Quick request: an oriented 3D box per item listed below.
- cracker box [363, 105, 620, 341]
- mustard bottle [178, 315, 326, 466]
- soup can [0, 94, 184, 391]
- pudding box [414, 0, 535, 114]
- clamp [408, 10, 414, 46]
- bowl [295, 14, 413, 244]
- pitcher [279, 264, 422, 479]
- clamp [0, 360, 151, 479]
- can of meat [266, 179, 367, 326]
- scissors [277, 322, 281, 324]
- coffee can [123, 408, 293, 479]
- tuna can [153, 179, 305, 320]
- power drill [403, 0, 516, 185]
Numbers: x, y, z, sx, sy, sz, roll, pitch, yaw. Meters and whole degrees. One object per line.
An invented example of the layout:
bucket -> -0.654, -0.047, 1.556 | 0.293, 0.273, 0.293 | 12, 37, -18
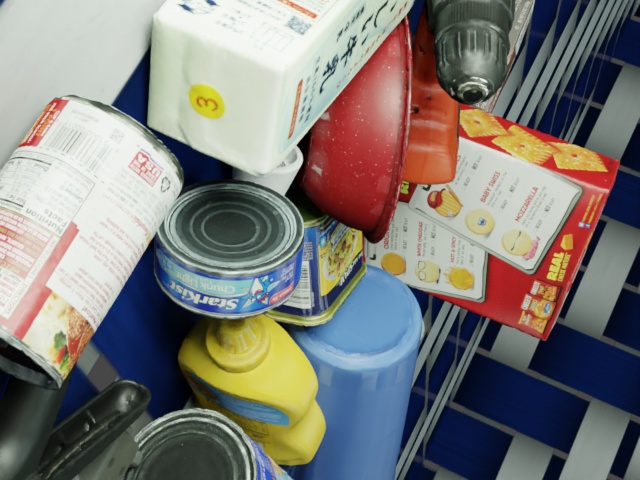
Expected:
cracker box -> 0.133, -0.028, 0.948 | 0.072, 0.214, 0.164 | -49, 158, -54
mustard bottle -> -0.048, 0.096, 0.729 | 0.058, 0.096, 0.191 | -61, 164, -24
soup can -> -0.108, 0.000, 0.433 | 0.102, 0.068, 0.068 | -61, 164, -22
pudding box -> 0.132, -0.177, 0.966 | 0.113, 0.090, 0.039 | -67, 167, -2
clamp -> 0.043, -0.154, 0.791 | 0.171, 0.039, 0.120 | 84, 27, -57
bowl -> 0.016, -0.079, 0.698 | 0.162, 0.055, 0.162 | -177, -90, -81
pitcher -> 0.011, 0.140, 0.909 | 0.243, 0.145, 0.149 | 98, -17, -48
clamp -> -0.150, 0.112, 0.514 | 0.209, 0.036, 0.165 | -57, 162, -34
can of meat -> -0.005, 0.001, 0.788 | 0.102, 0.057, 0.084 | -48, 142, -53
scissors -> -0.026, 0.040, 0.881 | 0.201, 0.016, 0.096 | -44, 153, -57
coffee can -> -0.067, 0.188, 0.730 | 0.102, 0.103, 0.140 | -62, 150, -19
tuna can -> -0.051, 0.003, 0.602 | 0.086, 0.086, 0.034 | -51, 156, -45
power drill -> 0.083, -0.119, 0.692 | 0.188, 0.057, 0.184 | 104, -6, -56
